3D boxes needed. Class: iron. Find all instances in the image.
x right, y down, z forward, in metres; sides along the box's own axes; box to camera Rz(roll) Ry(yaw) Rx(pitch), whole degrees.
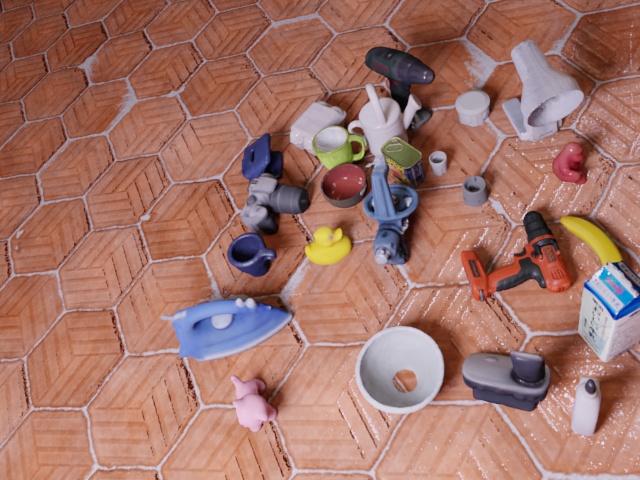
[{"bbox_3d":[-0.200,0.165,1.221,0.258,0.142,0.118,-16,54,10],"label":"iron"}]

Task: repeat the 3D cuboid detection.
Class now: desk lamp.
[{"bbox_3d":[0.470,-0.312,1.241,0.118,0.214,0.203,-21,54,7],"label":"desk lamp"}]

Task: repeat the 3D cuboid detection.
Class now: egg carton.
[{"bbox_3d":[-0.006,-0.295,1.495,0.107,0.070,0.150,29,72,33],"label":"egg carton"}]

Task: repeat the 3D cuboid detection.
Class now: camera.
[{"bbox_3d":[-0.107,-0.092,1.380,0.136,0.101,0.143,8,62,25],"label":"camera"}]

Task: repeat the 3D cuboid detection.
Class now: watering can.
[{"bbox_3d":[0.151,-0.295,1.359,0.173,0.194,0.100,-34,53,-3],"label":"watering can"}]

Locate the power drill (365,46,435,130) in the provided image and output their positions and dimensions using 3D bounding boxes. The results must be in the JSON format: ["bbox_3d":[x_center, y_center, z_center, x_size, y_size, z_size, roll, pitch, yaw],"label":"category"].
[{"bbox_3d":[0.205,-0.370,1.379,0.076,0.209,0.228,-41,54,-8],"label":"power drill"}]

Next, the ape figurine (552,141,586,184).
[{"bbox_3d":[0.528,-0.168,1.202,0.076,0.092,0.078,27,71,32],"label":"ape figurine"}]

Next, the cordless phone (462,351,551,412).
[{"bbox_3d":[0.314,0.214,0.973,0.147,0.185,0.094,3,60,22],"label":"cordless phone"}]

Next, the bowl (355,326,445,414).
[{"bbox_3d":[0.154,0.252,1.076,0.167,0.075,0.167,-9,56,14],"label":"bowl"}]

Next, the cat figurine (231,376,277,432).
[{"bbox_3d":[-0.137,0.317,1.114,0.067,0.118,0.127,-34,53,-3],"label":"cat figurine"}]

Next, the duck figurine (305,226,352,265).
[{"bbox_3d":[0.012,0.005,1.283,0.104,0.086,0.077,-17,54,9],"label":"duck figurine"}]

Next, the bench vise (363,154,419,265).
[{"bbox_3d":[0.150,-0.060,1.190,0.121,0.220,0.207,-15,55,11],"label":"bench vise"}]

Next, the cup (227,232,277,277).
[{"bbox_3d":[-0.141,0.044,1.308,0.117,0.095,0.092,4,60,22],"label":"cup"}]

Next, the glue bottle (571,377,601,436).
[{"bbox_3d":[0.426,0.254,0.913,0.037,0.173,0.078,5,60,23],"label":"glue bottle"}]

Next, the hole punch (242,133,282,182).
[{"bbox_3d":[-0.158,-0.207,1.480,0.101,0.091,0.108,-13,55,12],"label":"hole punch"}]
